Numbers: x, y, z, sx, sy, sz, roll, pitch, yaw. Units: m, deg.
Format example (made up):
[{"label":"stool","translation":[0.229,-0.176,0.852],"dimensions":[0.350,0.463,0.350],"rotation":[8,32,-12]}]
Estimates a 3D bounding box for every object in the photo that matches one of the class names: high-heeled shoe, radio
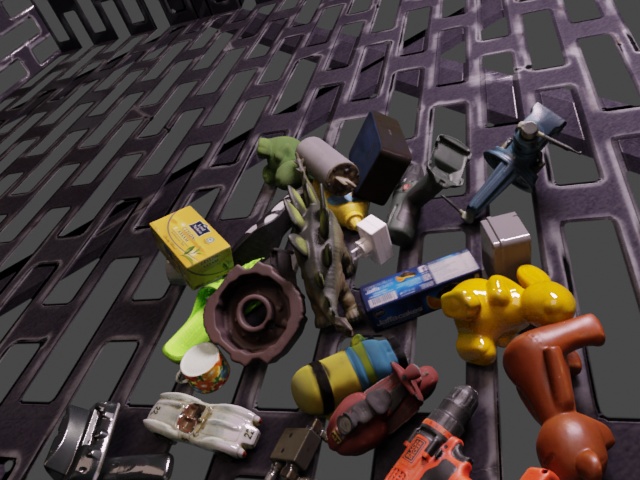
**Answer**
[{"label":"high-heeled shoe","translation":[-0.115,-0.035,1.170],"dimensions":[0.249,0.086,0.145],"rotation":[-27,33,-12]},{"label":"radio","translation":[0.124,-0.181,1.168],"dimensions":[0.073,0.131,0.230],"rotation":[20,30,-12]}]

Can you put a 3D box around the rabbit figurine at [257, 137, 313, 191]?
[{"label":"rabbit figurine","translation":[-0.066,-0.166,1.279],"dimensions":[0.159,0.121,0.170],"rotation":[-6,34,-8]}]

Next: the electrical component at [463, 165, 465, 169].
[{"label":"electrical component","translation":[0.267,-0.148,1.172],"dimensions":[0.094,0.021,0.063],"rotation":[-34,40,-15]}]

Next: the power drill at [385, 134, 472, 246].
[{"label":"power drill","translation":[0.199,-0.111,1.038],"dimensions":[0.207,0.086,0.232],"rotation":[-43,19,55]}]

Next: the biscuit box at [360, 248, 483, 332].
[{"label":"biscuit box","translation":[0.170,0.085,0.908],"dimensions":[0.203,0.062,0.059],"rotation":[-20,39,2]}]

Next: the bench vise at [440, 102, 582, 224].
[{"label":"bench vise","translation":[0.351,-0.129,1.003],"dimensions":[0.129,0.223,0.240],"rotation":[42,96,7]}]

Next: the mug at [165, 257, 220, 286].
[{"label":"mug","translation":[-0.259,0.047,1.141],"dimensions":[0.107,0.080,0.110],"rotation":[-2,36,8]}]

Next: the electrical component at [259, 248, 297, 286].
[{"label":"electrical component","translation":[-0.079,0.082,0.999],"dimensions":[0.075,0.048,0.119],"rotation":[-34,51,52]}]

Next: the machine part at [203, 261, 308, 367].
[{"label":"machine part","translation":[-0.109,0.128,0.925],"dimensions":[0.179,0.056,0.179],"rotation":[-3,77,14]}]

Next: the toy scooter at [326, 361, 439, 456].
[{"label":"toy scooter","translation":[0.087,0.218,0.725],"dimensions":[0.184,0.135,0.075],"rotation":[-31,63,-14]}]

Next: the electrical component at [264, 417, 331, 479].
[{"label":"electrical component","translation":[-0.027,0.302,0.758],"dimensions":[0.078,0.045,0.102],"rotation":[-26,24,43]}]

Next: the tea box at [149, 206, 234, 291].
[{"label":"tea box","translation":[-0.256,0.013,1.069],"dimensions":[0.098,0.068,0.170],"rotation":[-30,47,-27]}]

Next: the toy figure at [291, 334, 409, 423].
[{"label":"toy figure","translation":[0.043,0.199,0.810],"dimensions":[0.180,0.089,0.082],"rotation":[-25,32,-2]}]

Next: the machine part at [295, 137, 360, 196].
[{"label":"machine part","translation":[0.013,-0.158,1.139],"dimensions":[0.079,0.079,0.243],"rotation":[-29,36,-10]}]

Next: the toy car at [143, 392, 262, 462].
[{"label":"toy car","translation":[-0.183,0.286,0.834],"dimensions":[0.202,0.056,0.073],"rotation":[3,44,27]}]

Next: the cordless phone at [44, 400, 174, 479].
[{"label":"cordless phone","translation":[-0.317,0.324,0.849],"dimensions":[0.184,0.088,0.147],"rotation":[-4,38,2]}]

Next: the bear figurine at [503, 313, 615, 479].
[{"label":"bear figurine","translation":[0.312,0.204,0.662],"dimensions":[0.132,0.120,0.196],"rotation":[-9,47,-9]}]

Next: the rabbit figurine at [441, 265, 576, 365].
[{"label":"rabbit figurine","translation":[0.291,0.103,0.784],"dimensions":[0.162,0.121,0.173],"rotation":[-18,0,-44]}]

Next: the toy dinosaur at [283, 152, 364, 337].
[{"label":"toy dinosaur","translation":[-0.002,-0.003,0.981],"dimensions":[0.105,0.198,0.472],"rotation":[-16,35,-1]}]
